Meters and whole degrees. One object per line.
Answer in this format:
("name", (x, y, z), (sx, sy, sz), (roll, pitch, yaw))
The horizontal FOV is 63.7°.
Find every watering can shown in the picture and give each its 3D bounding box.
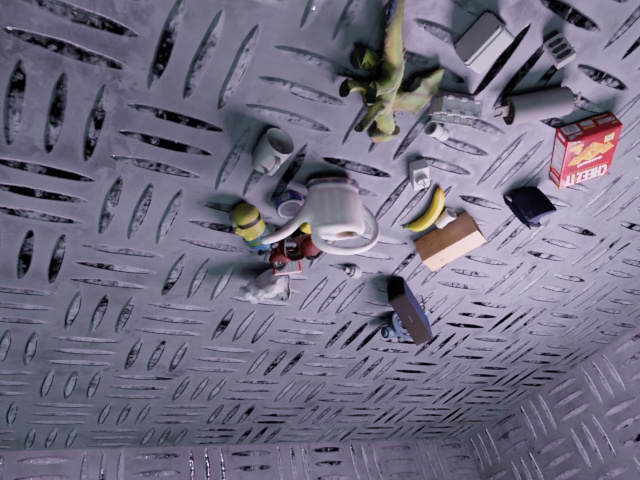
("watering can", (0.004, -0.070, 1.391), (0.347, 0.228, 0.102), (4, 154, -23))

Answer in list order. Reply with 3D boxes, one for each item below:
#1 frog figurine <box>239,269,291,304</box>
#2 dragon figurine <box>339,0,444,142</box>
("frog figurine", (-0.180, 0.145, 1.655), (0.159, 0.138, 0.122), (10, 100, -21))
("dragon figurine", (0.189, -0.379, 1.213), (0.244, 0.124, 0.401), (-11, 145, -33))
